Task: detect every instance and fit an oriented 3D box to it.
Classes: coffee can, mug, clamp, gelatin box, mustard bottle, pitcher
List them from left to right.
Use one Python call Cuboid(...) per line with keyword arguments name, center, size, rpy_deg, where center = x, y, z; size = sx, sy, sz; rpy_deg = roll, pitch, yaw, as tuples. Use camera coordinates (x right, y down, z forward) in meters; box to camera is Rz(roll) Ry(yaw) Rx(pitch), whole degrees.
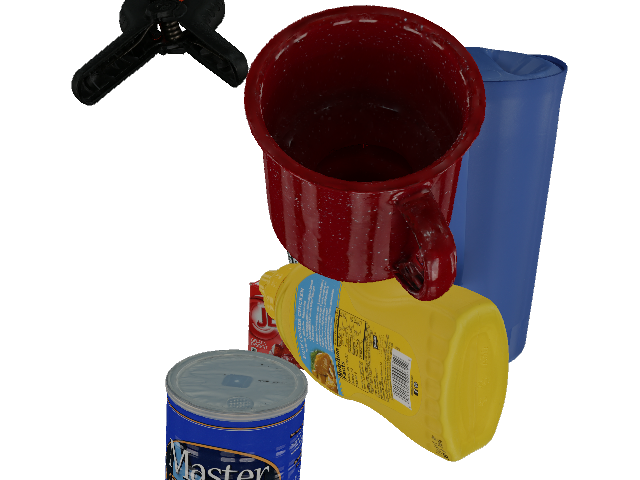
Cuboid(name="clamp", center=(-0.100, -0.152, 0.772), size=(0.120, 0.039, 0.171), rpy_deg=(4, 42, 7))
Cuboid(name="coffee can", center=(-0.065, 0.165, 0.792), size=(0.103, 0.140, 0.103), rpy_deg=(3, 19, -1))
Cuboid(name="gelatin box", center=(-0.023, 0.078, 0.977), size=(0.089, 0.073, 0.030), rpy_deg=(12, 19, 25))
Cuboid(name="mustard bottle", center=(0.026, 0.055, 0.656), size=(0.058, 0.096, 0.192), rpy_deg=(-21, 29, -36))
Cuboid(name="mug", center=(0.023, -0.026, 0.436), size=(0.093, 0.117, 0.081), rpy_deg=(-24, -29, -14))
Cuboid(name="pitcher", center=(0.109, -0.023, 0.822), size=(0.149, 0.243, 0.145), rpy_deg=(-7, 22, -19))

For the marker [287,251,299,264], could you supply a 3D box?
Cuboid(name="marker", center=(-0.033, -0.015, 1.163), size=(0.020, 0.121, 0.020), rpy_deg=(-8, 29, 5))
